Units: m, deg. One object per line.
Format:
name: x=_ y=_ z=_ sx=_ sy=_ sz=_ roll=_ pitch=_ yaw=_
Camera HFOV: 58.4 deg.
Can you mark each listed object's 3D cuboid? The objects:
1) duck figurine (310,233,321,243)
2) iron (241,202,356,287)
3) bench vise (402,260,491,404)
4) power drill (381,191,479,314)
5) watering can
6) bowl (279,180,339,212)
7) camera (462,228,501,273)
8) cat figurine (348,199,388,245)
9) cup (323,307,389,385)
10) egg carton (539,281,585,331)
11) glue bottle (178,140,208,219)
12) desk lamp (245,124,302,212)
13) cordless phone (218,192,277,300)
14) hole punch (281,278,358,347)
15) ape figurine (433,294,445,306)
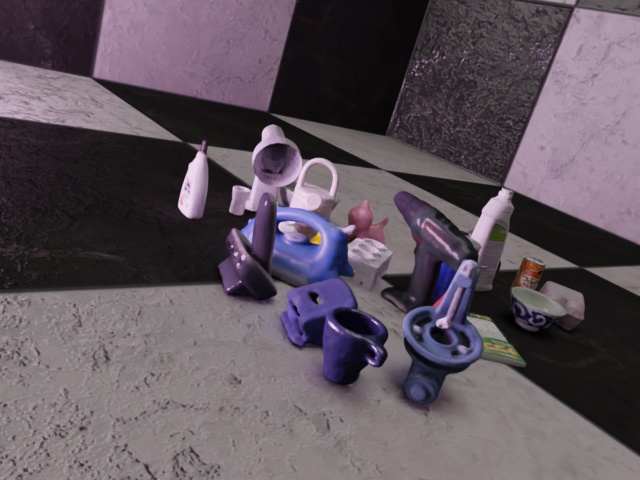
duck figurine: x=0.011 y=0.004 z=1.250 sx=0.078 sy=0.086 sz=0.104 roll=10 pitch=19 yaw=-21
iron: x=-0.053 y=-0.004 z=1.124 sx=0.257 sy=0.141 sz=0.119 roll=22 pitch=18 yaw=16
bench vise: x=0.187 y=0.113 z=0.869 sx=0.121 sy=0.220 sz=0.207 roll=17 pitch=18 yaw=-2
power drill: x=0.199 y=0.034 z=1.137 sx=0.076 sy=0.208 sz=0.228 roll=1 pitch=24 yaw=-41
watering can: x=-0.012 y=-0.095 z=1.347 sx=0.101 sy=0.194 sz=0.172 roll=9 pitch=19 yaw=-23
bowl: x=-0.037 y=-0.100 z=1.536 sx=0.167 sy=0.075 sz=0.167 roll=16 pitch=18 yaw=-5
camera: x=0.408 y=0.032 z=1.515 sx=0.143 sy=0.101 sz=0.136 roll=10 pitch=19 yaw=-21
cat figurine: x=0.116 y=-0.040 z=1.429 sx=0.128 sy=0.118 sz=0.067 roll=7 pitch=20 yaw=-29
cup: x=0.048 y=0.161 z=0.801 sx=0.092 sy=0.095 sz=0.117 roll=5 pitch=22 yaw=-34
egg carton: x=0.566 y=0.153 z=1.352 sx=0.107 sy=0.069 sz=0.151 roll=23 pitch=18 yaw=16
glue bottle: x=-0.272 y=-0.138 z=1.268 sx=0.037 sy=0.173 sz=0.077 roll=2 pitch=23 yaw=-39
desk lamp: x=-0.130 y=-0.176 z=1.448 sx=0.118 sy=0.213 sz=0.203 roll=11 pitch=19 yaw=-19
cordless phone: x=-0.109 y=-0.004 z=0.999 sx=0.094 sy=0.185 sz=0.147 roll=8 pitch=20 yaw=-26
hole punch: x=-0.003 y=0.111 z=0.912 sx=0.101 sy=0.091 sz=0.108 roll=10 pitch=19 yaw=-22
ape figurine: x=0.236 y=0.135 z=1.060 sx=0.076 sy=0.092 sz=0.078 roll=21 pitch=18 yaw=12
